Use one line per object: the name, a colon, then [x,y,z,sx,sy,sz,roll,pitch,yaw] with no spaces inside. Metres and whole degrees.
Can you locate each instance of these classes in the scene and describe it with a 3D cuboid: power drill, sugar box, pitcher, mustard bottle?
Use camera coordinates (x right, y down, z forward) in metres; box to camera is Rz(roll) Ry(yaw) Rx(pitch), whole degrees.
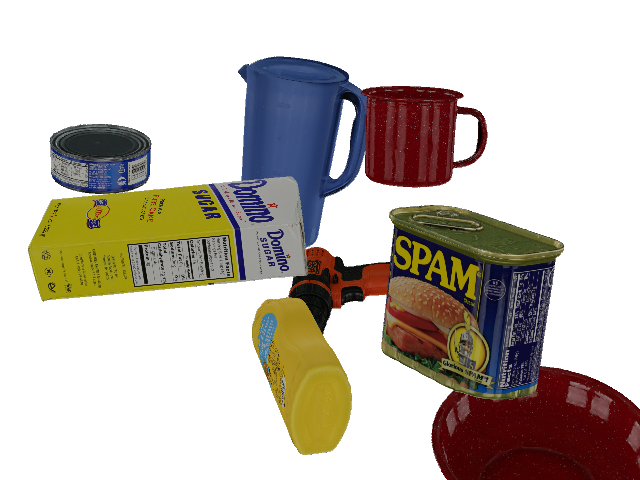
power drill: [0.056,0.062,1.241,0.187,0.057,0.184,0,28,4]
sugar box: [-0.099,-0.004,0.721,0.176,0.048,0.093,-8,24,-1]
pitcher: [-0.033,-0.112,1.404,0.144,0.243,0.149,-2,24,-23]
mustard bottle: [-0.026,0.109,1.009,0.058,0.096,0.192,-6,28,-16]

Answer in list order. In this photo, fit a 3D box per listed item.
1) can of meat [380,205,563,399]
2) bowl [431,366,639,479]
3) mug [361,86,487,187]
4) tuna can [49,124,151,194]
can of meat: [0.080,0.033,0.596,0.057,0.084,0.102,-6,19,-35]
bowl: [0.160,0.162,0.768,0.162,0.055,0.162,-1,35,1]
mug: [0.095,-0.096,0.982,0.117,0.081,0.093,2,15,3]
tuna can: [-0.189,-0.071,0.920,0.086,0.034,0.086,5,25,-2]
